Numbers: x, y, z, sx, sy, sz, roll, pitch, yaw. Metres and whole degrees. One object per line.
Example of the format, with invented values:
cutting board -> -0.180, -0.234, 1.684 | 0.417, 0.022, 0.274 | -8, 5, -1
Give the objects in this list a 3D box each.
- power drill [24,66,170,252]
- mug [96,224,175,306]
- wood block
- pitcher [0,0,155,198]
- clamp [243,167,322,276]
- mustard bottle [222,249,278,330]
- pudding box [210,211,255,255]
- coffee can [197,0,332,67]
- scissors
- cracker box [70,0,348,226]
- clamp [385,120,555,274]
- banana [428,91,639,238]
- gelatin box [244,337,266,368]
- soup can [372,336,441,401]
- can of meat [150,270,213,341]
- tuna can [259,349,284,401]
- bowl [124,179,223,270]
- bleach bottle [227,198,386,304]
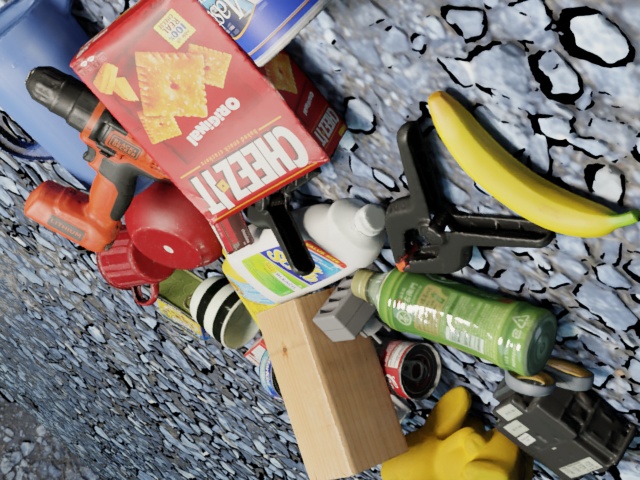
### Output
power drill -> -0.248, -0.082, 1.132 | 0.184, 0.057, 0.188 | 31, 133, -11
mug -> -0.245, 0.033, 1.463 | 0.082, 0.093, 0.117 | -8, 89, 49
wood block -> 0.013, 0.165, 1.236 | 0.091, 0.090, 0.206 | -25, 82, 52
pitcher -> -0.287, -0.150, 1.195 | 0.149, 0.145, 0.242 | 2, 139, 49
clamp -> -0.047, -0.033, 1.123 | 0.172, 0.039, 0.120 | 21, 109, 61
mustard bottle -> -0.070, 0.057, 1.329 | 0.096, 0.058, 0.191 | 17, 147, 45
pudding box -> -0.118, -0.051, 1.189 | 0.114, 0.039, 0.090 | 57, 171, 45
coffee can -> -0.060, -0.222, 0.835 | 0.140, 0.102, 0.103 | 45, 153, -12
scissors -> 0.183, 0.125, 1.104 | 0.202, 0.096, 0.016 | 13, 107, 38
cracker box -> -0.105, -0.135, 1.002 | 0.164, 0.072, 0.213 | -27, 113, 35
clamp -> 0.107, -0.025, 1.006 | 0.164, 0.036, 0.210 | 41, 154, -4
banana -> 0.169, -0.054, 0.889 | 0.198, 0.037, 0.070 | 32, 135, 11
gelatin box -> -0.062, 0.168, 1.525 | 0.073, 0.030, 0.089 | 39, 153, -3
soup can -> 0.084, 0.150, 1.271 | 0.102, 0.068, 0.068 | 4, 137, 50
can of meat -> -0.189, 0.092, 1.537 | 0.102, 0.057, 0.084 | 31, 154, 17
tuna can -> -0.040, 0.176, 1.448 | 0.034, 0.086, 0.086 | 3, 136, 52
bowl -> -0.180, -0.010, 1.322 | 0.162, 0.055, 0.162 | 15, 150, 9
bleach bottle -> -0.008, 0.001, 1.164 | 0.102, 0.068, 0.251 | 43, 151, -11
